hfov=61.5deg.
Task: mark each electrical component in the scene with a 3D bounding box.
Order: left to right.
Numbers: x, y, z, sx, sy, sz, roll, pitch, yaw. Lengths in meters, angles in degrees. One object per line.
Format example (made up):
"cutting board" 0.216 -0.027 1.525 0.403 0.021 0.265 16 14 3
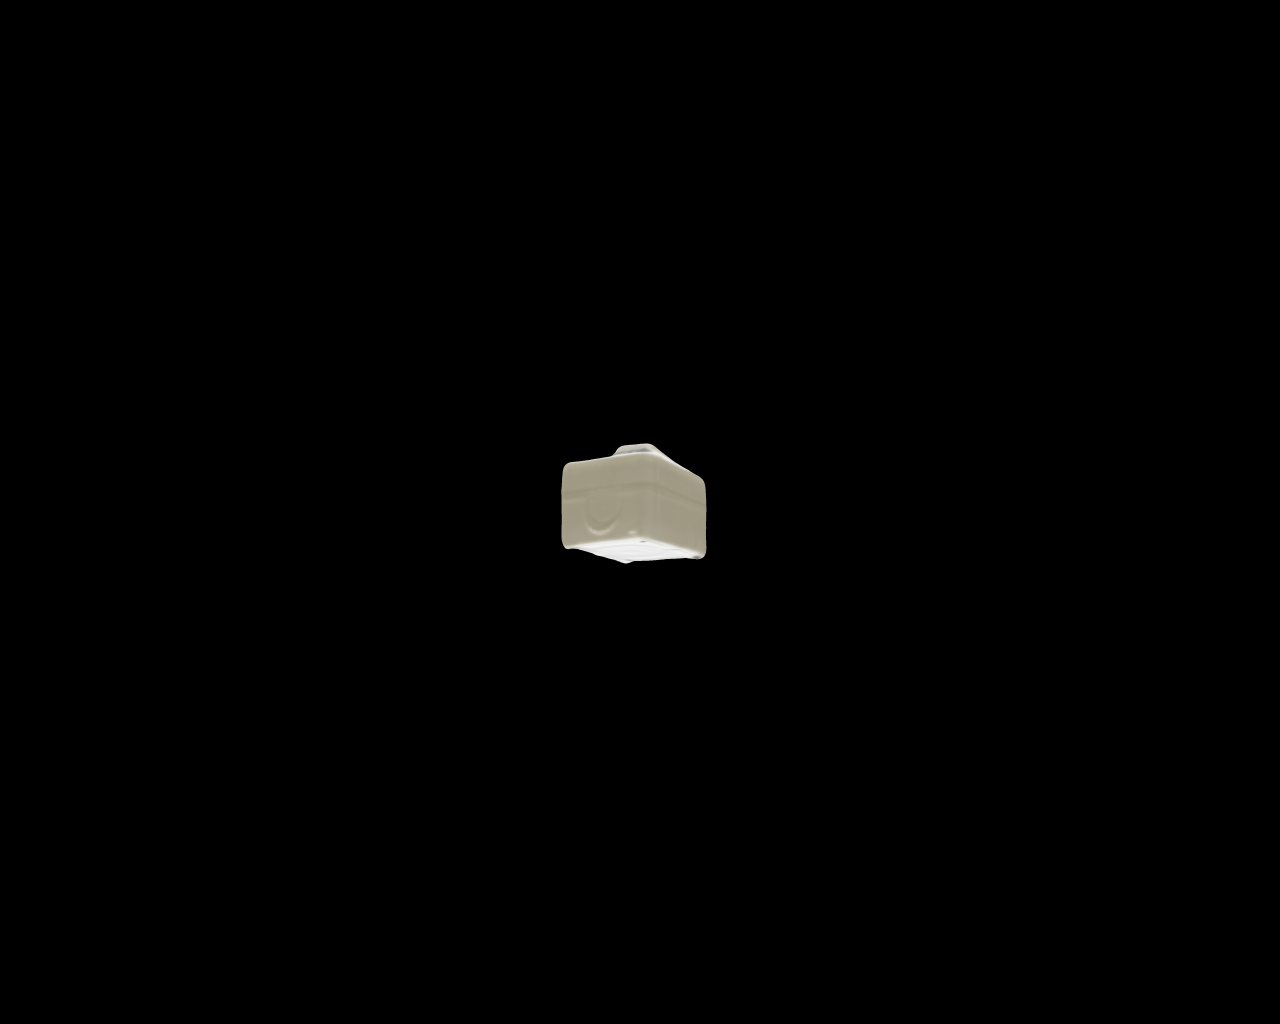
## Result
"electrical component" 0.001 -0.003 0.650 0.062 0.061 0.096 -6 -13 27
